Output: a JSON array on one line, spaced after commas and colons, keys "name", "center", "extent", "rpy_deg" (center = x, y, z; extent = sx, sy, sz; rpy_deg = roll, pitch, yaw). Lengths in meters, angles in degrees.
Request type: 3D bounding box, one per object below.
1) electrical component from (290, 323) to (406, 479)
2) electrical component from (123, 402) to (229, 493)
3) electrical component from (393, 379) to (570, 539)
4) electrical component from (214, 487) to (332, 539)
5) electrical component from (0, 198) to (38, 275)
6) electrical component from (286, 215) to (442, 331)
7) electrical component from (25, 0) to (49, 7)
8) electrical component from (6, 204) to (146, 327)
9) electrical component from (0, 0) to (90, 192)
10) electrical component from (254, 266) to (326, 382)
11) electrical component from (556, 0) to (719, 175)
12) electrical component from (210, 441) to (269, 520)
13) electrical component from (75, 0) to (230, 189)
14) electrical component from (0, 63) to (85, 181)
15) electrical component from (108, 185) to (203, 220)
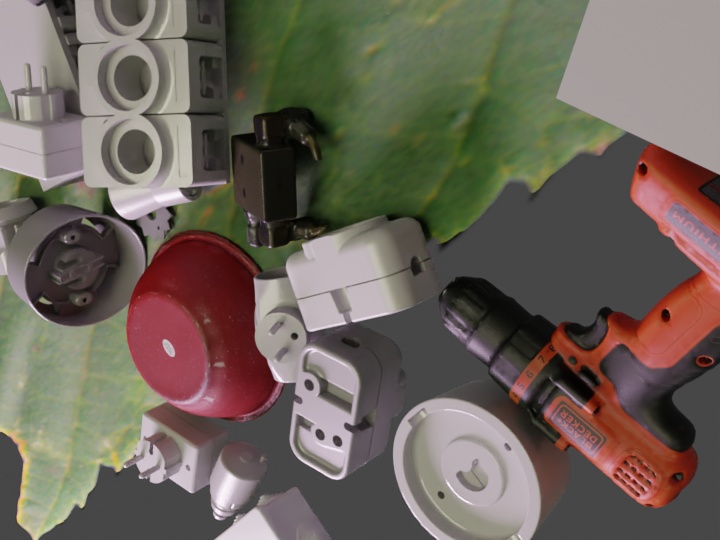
[{"name": "electrical component", "center": [-0.007, 0.089, 0.752], "extent": [0.054, 0.059, 0.095], "rpy_deg": [24, 120, 31]}, {"name": "electrical component", "center": [-0.159, 0.151, 0.886], "extent": [0.066, 0.077, 0.047], "rpy_deg": [26, 120, 30]}, {"name": "electrical component", "center": [0.082, 0.122, 0.690], "extent": [0.108, 0.060, 0.108], "rpy_deg": [14, 114, 35]}, {"name": "electrical component", "center": [-0.063, 0.231, 0.856], "extent": [0.099, 0.048, 0.100], "rpy_deg": [55, 131, 10]}, {"name": "electrical component", "center": [-0.312, -0.031, 0.959], "extent": [0.078, 0.058, 0.057], "rpy_deg": [0, 108, 39]}, {"name": "electrical component", "center": [0.000, 0.000, 0.718], "extent": [0.095, 0.054, 0.059], "rpy_deg": [-15, 96, 41]}, {"name": "electrical component", "center": [-0.202, -0.236, 0.732], "extent": [0.109, 0.108, 0.056], "rpy_deg": [-35, 100, -1]}, {"name": "electrical component", "center": [-0.235, -0.005, 0.882], "extent": [0.064, 0.099, 0.099], "rpy_deg": [23, 119, 38]}, {"name": "electrical component", "center": [-0.227, -0.150, 0.844], "extent": [0.089, 0.062, 0.150], "rpy_deg": [-17, 94, 41]}, {"name": "electrical component", "center": [-0.052, 0.042, 0.761], "extent": [0.044, 0.079, 0.077], "rpy_deg": [-8, 102, 12]}, {"name": "electrical component", "center": [0.203, -0.098, 0.514], "extent": [0.186, 0.060, 0.105], "rpy_deg": [32, 123, 27]}, {"name": "electrical component", "center": [-0.103, 0.174, 0.873], "extent": [0.040, 0.040, 0.078], "rpy_deg": [41, 127, 21]}, {"name": "electrical component", "center": [-0.147, -0.134, 0.755], "extent": [0.089, 0.062, 0.150], "rpy_deg": [2, 98, 23]}, {"name": "electrical component", "center": [-0.235, -0.112, 0.789], "extent": [0.066, 0.047, 0.076], "rpy_deg": [16, 115, 34]}, {"name": "electrical component", "center": [-0.154, -0.065, 0.825], "extent": [0.065, 0.044, 0.044], "rpy_deg": [-9, 100, 27]}]
